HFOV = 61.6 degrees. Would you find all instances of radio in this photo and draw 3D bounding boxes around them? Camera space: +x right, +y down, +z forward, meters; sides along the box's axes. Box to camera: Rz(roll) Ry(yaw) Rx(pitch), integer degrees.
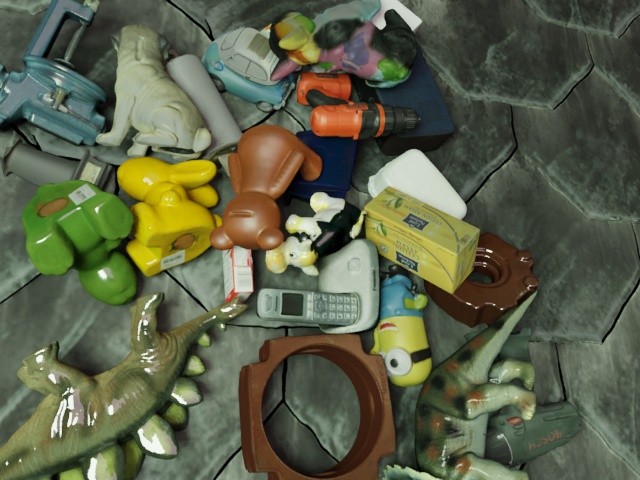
[{"bbox_3d":[0.143,-0.272,0.994,0.131,0.073,0.229,-14,74,-22],"label":"radio"}]

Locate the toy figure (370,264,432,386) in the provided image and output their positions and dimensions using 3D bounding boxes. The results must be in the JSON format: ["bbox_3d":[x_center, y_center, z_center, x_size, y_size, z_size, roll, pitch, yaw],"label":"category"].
[{"bbox_3d":[0.127,0.132,0.830,0.089,0.082,0.180,6,66,-16],"label":"toy figure"}]

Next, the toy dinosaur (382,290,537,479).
[{"bbox_3d":[0.195,0.256,0.750,0.192,0.131,0.405,7,65,16],"label":"toy dinosaur"}]

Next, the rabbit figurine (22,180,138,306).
[{"bbox_3d":[-0.308,0.017,0.696,0.159,0.170,0.121,22,53,37],"label":"rabbit figurine"}]

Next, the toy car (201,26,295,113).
[{"bbox_3d":[-0.116,-0.293,0.896,0.162,0.103,0.109,29,65,-4],"label":"toy car"}]

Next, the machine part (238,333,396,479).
[{"bbox_3d":[-0.007,0.235,0.741,0.201,0.087,0.201,0,69,-20],"label":"machine part"}]

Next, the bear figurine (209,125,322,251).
[{"bbox_3d":[-0.075,-0.061,0.767,0.120,0.131,0.196,-5,67,20],"label":"bear figurine"}]

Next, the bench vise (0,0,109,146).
[{"bbox_3d":[-0.394,-0.251,0.762,0.223,0.129,0.240,24,82,-17],"label":"bench vise"}]

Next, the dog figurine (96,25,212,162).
[{"bbox_3d":[-0.225,-0.219,0.774,0.172,0.121,0.190,7,86,5],"label":"dog figurine"}]

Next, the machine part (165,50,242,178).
[{"bbox_3d":[-0.185,-0.203,0.851,0.079,0.079,0.243,-25,79,-25],"label":"machine part"}]

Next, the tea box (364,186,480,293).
[{"bbox_3d":[0.155,-0.003,0.841,0.170,0.098,0.068,28,56,31],"label":"tea box"}]

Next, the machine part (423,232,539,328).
[{"bbox_3d":[0.262,0.060,0.878,0.179,0.056,0.179,-1,45,1],"label":"machine part"}]

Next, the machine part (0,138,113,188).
[{"bbox_3d":[-0.377,-0.099,0.768,0.139,0.039,0.084,17,74,-15],"label":"machine part"}]

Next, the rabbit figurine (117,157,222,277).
[{"bbox_3d":[-0.220,-0.060,0.768,0.162,0.121,0.173,-29,63,-24],"label":"rabbit figurine"}]

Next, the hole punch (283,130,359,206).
[{"bbox_3d":[0.001,-0.121,0.880,0.116,0.092,0.142,14,70,-10],"label":"hole punch"}]

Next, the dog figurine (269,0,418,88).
[{"bbox_3d":[0.026,-0.300,0.856,0.219,0.108,0.191,-32,76,-28],"label":"dog figurine"}]

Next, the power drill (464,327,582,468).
[{"bbox_3d":[0.289,0.243,0.843,0.232,0.086,0.207,-3,67,-15],"label":"power drill"}]

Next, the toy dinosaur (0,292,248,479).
[{"bbox_3d":[-0.280,0.212,0.648,0.471,0.105,0.198,-31,86,-22],"label":"toy dinosaur"}]

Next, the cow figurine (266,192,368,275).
[{"bbox_3d":[-0.002,0.000,0.789,0.098,0.068,0.167,16,44,30],"label":"cow figurine"}]

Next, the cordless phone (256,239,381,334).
[{"bbox_3d":[-0.003,0.067,0.810,0.184,0.088,0.146,6,69,-12],"label":"cordless phone"}]
